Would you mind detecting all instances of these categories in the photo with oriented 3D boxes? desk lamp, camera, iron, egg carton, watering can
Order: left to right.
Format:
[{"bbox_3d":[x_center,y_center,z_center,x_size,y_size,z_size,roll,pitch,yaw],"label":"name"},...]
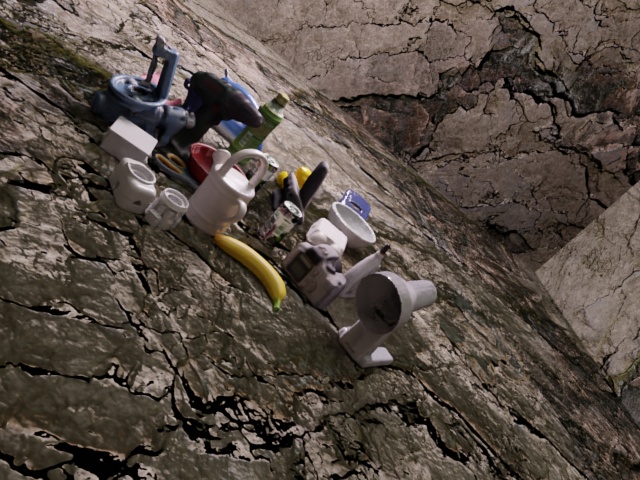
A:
[{"bbox_3d":[-0.185,-0.113,1.159,0.172,0.194,0.101,49,21,17],"label":"watering can"},{"bbox_3d":[-0.231,-0.366,1.659,0.258,0.141,0.119,44,20,2],"label":"iron"},{"bbox_3d":[0.011,0.069,1.297,0.143,0.100,0.137,51,21,21],"label":"camera"},{"bbox_3d":[0.014,0.005,1.475,0.107,0.069,0.150,40,20,-7],"label":"egg carton"},{"bbox_3d":[0.135,0.158,1.185,0.204,0.213,0.117,12,36,-55],"label":"desk lamp"}]

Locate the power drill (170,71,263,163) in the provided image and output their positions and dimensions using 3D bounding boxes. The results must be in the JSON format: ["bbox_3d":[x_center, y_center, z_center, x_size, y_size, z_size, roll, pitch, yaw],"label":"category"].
[{"bbox_3d":[-0.253,-0.279,1.343,0.229,0.208,0.076,51,21,22],"label":"power drill"}]

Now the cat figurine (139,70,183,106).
[{"bbox_3d":[-0.386,-0.341,1.351,0.128,0.117,0.067,25,26,-40],"label":"cat figurine"}]

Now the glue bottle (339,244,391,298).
[{"bbox_3d":[0.110,0.071,1.372,0.078,0.173,0.037,11,36,-55],"label":"glue bottle"}]

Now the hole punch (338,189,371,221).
[{"bbox_3d":[0.103,-0.091,1.806,0.109,0.091,0.101,38,20,-12],"label":"hole punch"}]

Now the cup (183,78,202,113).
[{"bbox_3d":[-0.341,-0.390,1.568,0.118,0.095,0.091,13,36,-54],"label":"cup"}]

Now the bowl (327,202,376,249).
[{"bbox_3d":[0.078,-0.029,1.658,0.168,0.074,0.167,37,21,-16],"label":"bowl"}]

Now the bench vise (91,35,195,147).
[{"bbox_3d":[-0.351,-0.324,1.233,0.121,0.219,0.208,53,22,26],"label":"bench vise"}]

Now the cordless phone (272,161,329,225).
[{"bbox_3d":[-0.038,-0.145,1.511,0.094,0.185,0.147,31,23,-28],"label":"cordless phone"}]

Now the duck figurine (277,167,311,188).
[{"bbox_3d":[-0.066,-0.178,1.671,0.105,0.086,0.077,28,25,-35],"label":"duck figurine"}]
